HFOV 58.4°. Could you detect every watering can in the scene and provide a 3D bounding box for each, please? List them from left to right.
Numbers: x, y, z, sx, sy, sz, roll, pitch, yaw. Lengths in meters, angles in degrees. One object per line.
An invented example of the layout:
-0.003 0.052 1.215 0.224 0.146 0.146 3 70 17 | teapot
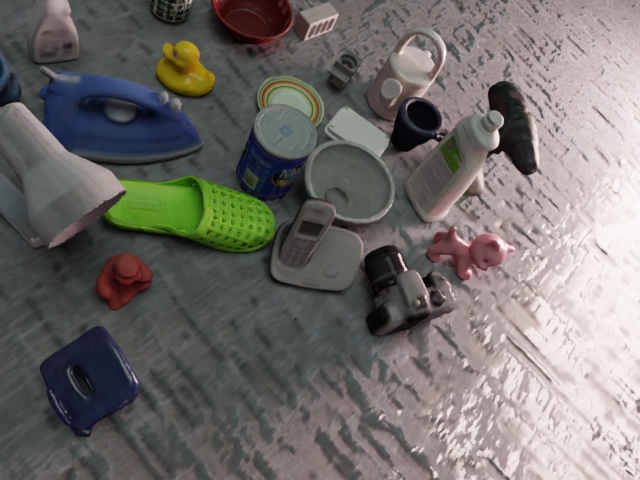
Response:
0.171 -0.320 1.103 0.101 0.194 0.173 21 59 -10 | watering can

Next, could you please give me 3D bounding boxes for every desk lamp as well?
-0.363 -0.069 0.758 0.203 0.213 0.118 44 58 4 | desk lamp

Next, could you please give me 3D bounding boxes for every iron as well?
-0.303 -0.202 0.890 0.259 0.141 0.118 4 64 -20 | iron

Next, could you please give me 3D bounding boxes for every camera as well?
0.141 0.073 0.950 0.143 0.100 0.136 -12 70 -26 | camera

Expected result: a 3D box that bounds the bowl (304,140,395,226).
0.043 -0.089 1.008 0.168 0.074 0.167 9 62 -17 | bowl

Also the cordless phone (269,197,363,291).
0.008 0.003 0.884 0.148 0.185 0.094 9 62 -17 | cordless phone

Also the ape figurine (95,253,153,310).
-0.274 0.048 0.806 0.078 0.092 0.076 1 65 -21 | ape figurine

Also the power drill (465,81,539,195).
0.331 -0.175 1.085 0.076 0.208 0.229 11 61 -16 | power drill

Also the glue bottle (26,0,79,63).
-0.423 -0.351 0.899 0.078 0.173 0.037 -16 71 -27 | glue bottle

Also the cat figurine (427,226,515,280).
0.274 0.014 1.022 0.128 0.117 0.067 29 58 -6 | cat figurine

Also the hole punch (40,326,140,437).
-0.294 0.181 0.732 0.101 0.091 0.108 -30 78 -30 | hole punch

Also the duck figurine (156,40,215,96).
-0.232 -0.307 1.003 0.105 0.086 0.077 22 59 -10 | duck figurine

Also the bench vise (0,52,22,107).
-0.526 -0.240 0.776 0.208 0.219 0.121 -35 80 -31 | bench vise

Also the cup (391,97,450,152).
0.190 -0.209 1.114 0.118 0.095 0.092 31 58 -4 | cup
